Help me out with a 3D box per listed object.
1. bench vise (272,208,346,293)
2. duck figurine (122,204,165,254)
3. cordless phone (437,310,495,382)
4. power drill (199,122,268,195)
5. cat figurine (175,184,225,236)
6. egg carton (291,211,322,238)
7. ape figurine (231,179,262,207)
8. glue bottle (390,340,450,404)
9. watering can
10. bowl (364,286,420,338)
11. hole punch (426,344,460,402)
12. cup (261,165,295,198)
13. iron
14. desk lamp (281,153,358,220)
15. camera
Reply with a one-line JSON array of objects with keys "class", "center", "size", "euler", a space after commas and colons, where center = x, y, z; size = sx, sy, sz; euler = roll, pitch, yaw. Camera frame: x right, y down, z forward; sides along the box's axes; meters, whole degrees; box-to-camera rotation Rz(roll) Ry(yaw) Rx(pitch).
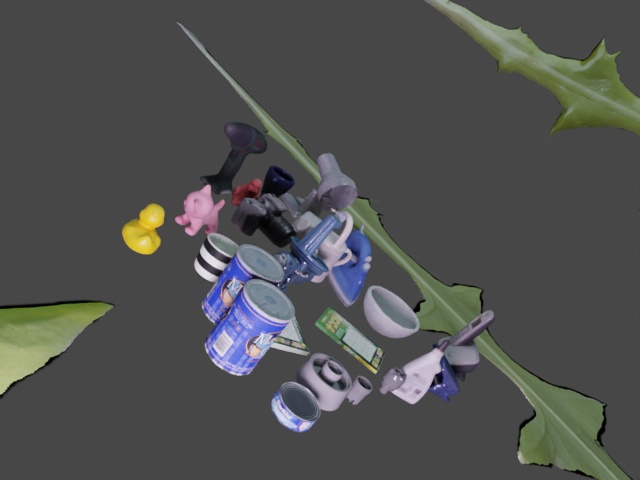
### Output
[{"class": "bench vise", "center": [-0.025, 0.030, 1.328], "size": [0.121, 0.219, 0.208], "euler": [38, 20, 3]}, {"class": "duck figurine", "center": [-0.340, -0.030, 1.135], "size": [0.078, 0.086, 0.104], "euler": [25, 23, -28]}, {"class": "cordless phone", "center": [0.406, 0.275, 1.551], "size": [0.094, 0.185, 0.147], "euler": [33, 21, -9]}, {"class": "power drill", "center": [-0.234, -0.226, 1.552], "size": [0.075, 0.208, 0.230], "euler": [41, 21, 10]}, {"class": "cat figurine", "center": [-0.265, -0.071, 1.301], "size": [0.067, 0.117, 0.128], "euler": [45, 22, 20]}, {"class": "egg carton", "center": [-0.029, -0.024, 1.653], "size": [0.107, 0.069, 0.150], "euler": [37, 20, 0]}, {"class": "ape figurine", "center": [-0.194, -0.131, 1.582], "size": [0.077, 0.092, 0.076], "euler": [40, 21, 8]}, {"class": "glue bottle", "center": [0.229, 0.284, 1.263], "size": [0.078, 0.173, 0.037], "euler": [33, 21, -10]}, {"class": "watering can", "center": [0.014, 0.007, 1.478], "size": [0.174, 0.194, 0.100], "euler": [13, 31, -48]}, {"class": "bowl", "center": [0.173, 0.200, 1.490], "size": [0.168, 0.074, 0.167], "euler": [32, 21, -13]}, {"class": "hole punch", "center": [0.300, 0.324, 1.409], "size": [0.101, 0.091, 0.108], "euler": [30, 21, -17]}, {"class": "cup", "center": [-0.139, -0.161, 1.730], "size": [0.091, 0.095, 0.118], "euler": [37, 20, 1]}, {"class": "iron", "center": [0.097, 0.061, 1.571], "size": [0.119, 0.141, 0.258], "euler": [29, 22, -21]}, {"class": "desk lamp", "center": [0.000, -0.148, 1.759], "size": [0.118, 0.213, 0.202], "euler": [18, 28, -42]}, {"class": "camera", "center": [-0.131, -0.051, 1.499], "size": [0.136, 0.100, 0.144], "euler": [45, 22, 20]}]
